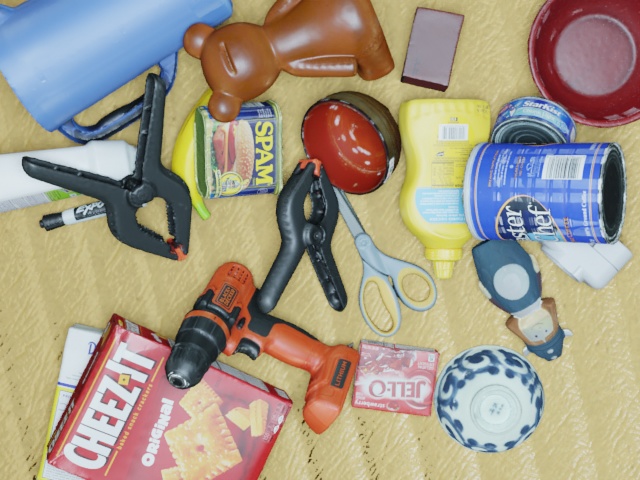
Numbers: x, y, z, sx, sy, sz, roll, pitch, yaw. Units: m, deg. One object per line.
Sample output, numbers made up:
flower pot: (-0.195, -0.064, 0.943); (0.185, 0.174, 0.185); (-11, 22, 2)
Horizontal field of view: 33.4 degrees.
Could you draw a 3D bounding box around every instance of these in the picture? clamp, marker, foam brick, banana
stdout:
clamp: (-0.203, -0.052, 1.114); (0.164, 0.036, 0.210); (-29, 128, -12)
marker: (-0.253, -0.032, 1.183); (0.121, 0.020, 0.020); (-14, 93, 3)
foam brick: (0.119, -0.204, 1.143); (0.053, 0.051, 0.078); (13, 93, 2)
banana: (-0.113, -0.124, 1.167); (0.069, 0.037, 0.198); (23, 97, -28)
clamp: (-0.008, 0.001, 1.148); (0.039, 0.120, 0.171); (8, 86, 43)

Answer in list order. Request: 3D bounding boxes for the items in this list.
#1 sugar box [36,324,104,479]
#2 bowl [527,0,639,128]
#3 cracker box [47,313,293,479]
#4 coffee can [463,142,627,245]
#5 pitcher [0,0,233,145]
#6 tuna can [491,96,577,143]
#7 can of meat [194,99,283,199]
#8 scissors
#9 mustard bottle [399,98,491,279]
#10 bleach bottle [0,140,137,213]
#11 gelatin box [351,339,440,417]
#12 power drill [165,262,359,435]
sugar box: (-0.248, 0.188, 1.183); (0.093, 0.048, 0.176); (13, 91, -1)
bowl: (0.297, -0.199, 1.134); (0.162, 0.055, 0.162); (0, 93, 2)
cracker box: (-0.158, 0.199, 1.137); (0.213, 0.072, 0.164); (27, 89, -15)
coffee can: (0.228, -0.048, 1.080); (0.140, 0.102, 0.103); (2, 94, 29)
pitcher: (-0.214, -0.219, 1.126); (0.243, 0.149, 0.145); (-29, 76, 0)
tuna can: (0.225, -0.109, 1.126); (0.086, 0.086, 0.033); (25, 55, 1)
can of meat: (-0.088, -0.096, 1.133); (0.083, 0.057, 0.102); (-6, 110, -19)
scissors: (0.069, 0.006, 1.175); (0.096, 0.016, 0.202); (-12, 93, 2)
mustard bottle: (0.133, -0.054, 1.146); (0.096, 0.058, 0.191); (-1, 94, -16)
bleach bottle: (-0.302, -0.068, 1.154); (0.250, 0.102, 0.068); (-9, 87, -6)
gelatin box: (0.083, 0.152, 1.175); (0.089, 0.030, 0.073); (8, 94, 2)
power drill: (-0.058, 0.123, 1.117); (0.187, 0.184, 0.057); (33, 129, -7)
